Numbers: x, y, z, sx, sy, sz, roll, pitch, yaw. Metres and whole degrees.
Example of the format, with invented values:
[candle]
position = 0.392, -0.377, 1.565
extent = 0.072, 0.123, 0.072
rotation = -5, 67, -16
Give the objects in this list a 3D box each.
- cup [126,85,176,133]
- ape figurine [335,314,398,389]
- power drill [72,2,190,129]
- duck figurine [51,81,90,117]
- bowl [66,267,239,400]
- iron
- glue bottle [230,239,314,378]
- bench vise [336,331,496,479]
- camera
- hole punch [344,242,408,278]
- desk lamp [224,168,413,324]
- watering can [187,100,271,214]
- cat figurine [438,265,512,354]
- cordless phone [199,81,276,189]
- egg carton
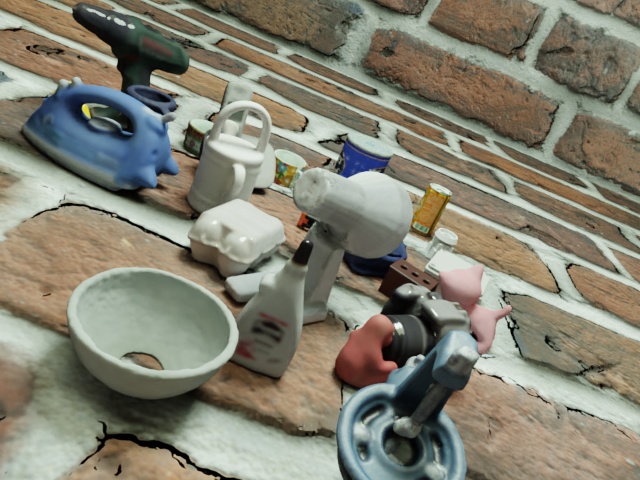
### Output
[cup]
position = -0.319, -0.225, 1.074
extent = 0.092, 0.095, 0.117
rotation = -4, 37, -46
[ape figurine]
position = 0.063, 0.133, 0.707
extent = 0.076, 0.092, 0.077
rotation = 8, 29, -31
[power drill]
position = -0.365, -0.317, 1.079
extent = 0.230, 0.208, 0.075
rotation = -3, 36, -45
[duck figurine]
position = -0.437, -0.235, 0.997
extent = 0.077, 0.086, 0.104
rotation = 25, 25, 1
[bowl]
position = -0.171, 0.104, 0.576
extent = 0.167, 0.075, 0.167
rotation = 20, 25, -9
[iron]
position = -0.348, -0.182, 0.906
extent = 0.258, 0.141, 0.119
rotation = 25, 25, 1
[glue bottle]
position = -0.045, 0.072, 0.634
extent = 0.078, 0.173, 0.037
rotation = 21, 25, -7
[bench vise]
position = 0.078, 0.150, 0.532
extent = 0.121, 0.219, 0.207
rotation = 19, 25, -10
[camera]
position = 0.126, 0.119, 0.781
extent = 0.137, 0.101, 0.142
rotation = 6, 30, -35
[hole punch]
position = 0.098, 0.004, 0.997
extent = 0.109, 0.091, 0.100
rotation = 8, 29, -31
[desk lamp]
position = 0.007, 0.003, 0.770
extent = 0.204, 0.213, 0.117
rotation = -5, 37, -47
[watering can]
position = -0.147, -0.141, 0.941
extent = 0.101, 0.194, 0.172
rotation = -2, 35, -44
[cat figurine]
position = 0.237, 0.097, 0.903
extent = 0.127, 0.118, 0.067
rotation = 29, 25, 11
[cordless phone]
position = -0.137, -0.191, 1.060
extent = 0.148, 0.185, 0.094
rotation = 6, 30, -34
[egg carton]
position = -0.120, -0.005, 0.844
extent = 0.107, 0.069, 0.150
rotation = 29, 25, 11
